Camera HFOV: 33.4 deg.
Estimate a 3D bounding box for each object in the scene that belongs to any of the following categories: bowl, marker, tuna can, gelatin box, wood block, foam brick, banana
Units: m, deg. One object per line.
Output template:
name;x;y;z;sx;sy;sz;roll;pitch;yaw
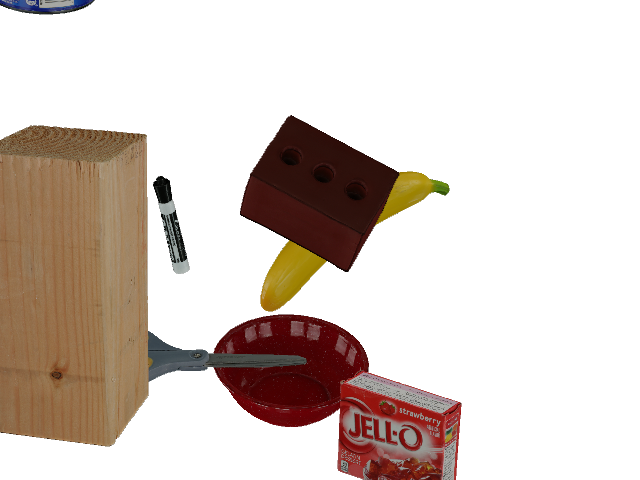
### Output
bowl;-0.031;0.144;1.113;0.162;0.055;0.162;2;31;-2
marker;-0.168;-0.017;1.198;0.020;0.121;0.020;-7;31;4
tuna can;-0.207;-0.200;0.792;0.086;0.034;0.086;6;36;-4
gelatin box;0.055;0.142;0.768;0.089;0.073;0.030;14;21;33
wood block;-0.178;0.030;0.761;0.091;0.206;0.090;6;19;8
foam brick;-0.001;-0.028;0.646;0.078;0.053;0.051;28;-28;6
banana;0.021;-0.006;0.923;0.198;0.037;0.069;-32;-48;4

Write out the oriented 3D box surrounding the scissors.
scissors;-0.122;0.097;0.955;0.201;0.016;0.096;-7;32;-18
